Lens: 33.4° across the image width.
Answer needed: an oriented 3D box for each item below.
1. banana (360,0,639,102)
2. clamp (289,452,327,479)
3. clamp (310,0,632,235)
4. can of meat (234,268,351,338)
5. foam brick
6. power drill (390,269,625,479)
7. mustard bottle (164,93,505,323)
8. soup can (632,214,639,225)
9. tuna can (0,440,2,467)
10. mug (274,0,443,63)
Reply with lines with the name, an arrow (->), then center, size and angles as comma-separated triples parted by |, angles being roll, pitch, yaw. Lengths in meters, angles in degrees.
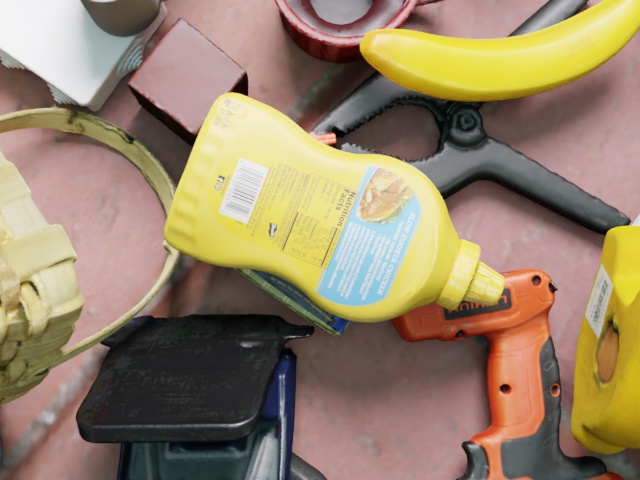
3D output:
banana -> 0.118, -0.118, 0.643 | 0.197, 0.037, 0.069 | -18, 119, -11
clamp -> -0.004, 0.196, 0.643 | 0.120, 0.039, 0.171 | -22, 74, 20
clamp -> 0.098, -0.065, 0.685 | 0.210, 0.036, 0.164 | -14, 87, -5
can of meat -> -0.004, 0.001, 0.670 | 0.102, 0.057, 0.084 | 35, 89, 0
foam brick -> -0.080, -0.093, 0.662 | 0.053, 0.078, 0.051 | 39, 86, 0
power drill -> 0.094, 0.119, 0.667 | 0.184, 0.057, 0.187 | -12, 90, -5
mustard bottle -> 0.015, -0.007, 0.611 | 0.191, 0.058, 0.096 | 23, 96, 0
soup can -> 0.248, 0.016, 0.669 | 0.102, 0.068, 0.068 | 33, 87, 1
tuna can -> -0.245, 0.137, 0.669 | 0.086, 0.034, 0.086 | 0, 87, -1
mug -> 0.026, -0.158, 0.665 | 0.117, 0.081, 0.093 | -4, 87, -2
